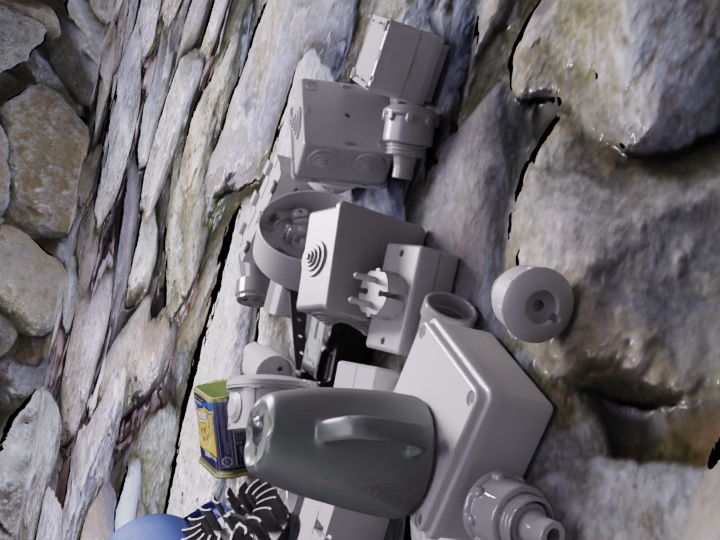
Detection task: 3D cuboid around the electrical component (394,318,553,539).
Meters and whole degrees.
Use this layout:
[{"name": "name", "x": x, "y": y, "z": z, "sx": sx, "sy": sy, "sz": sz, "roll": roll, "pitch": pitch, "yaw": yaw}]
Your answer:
[{"name": "electrical component", "x": 0.065, "y": 0.105, "z": 0.710, "sx": 0.108, "sy": 0.056, "sz": 0.108, "roll": -124, "pitch": 51, "yaw": -61}]

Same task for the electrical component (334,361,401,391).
[{"name": "electrical component", "x": 0.028, "y": 0.099, "z": 0.799, "sx": 0.077, "sy": 0.066, "sz": 0.047, "roll": 6, "pitch": 83, "yaw": 38}]

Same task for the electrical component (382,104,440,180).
[{"name": "electrical component", "x": 0.040, "y": -0.107, "z": 0.905, "sx": 0.048, "sy": 0.048, "sz": 0.062, "roll": -158, "pitch": 75, "yaw": -67}]

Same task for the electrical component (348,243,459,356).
[{"name": "electrical component", "x": 0.025, "y": 0.021, "z": 0.817, "sx": 0.047, "sy": 0.076, "sz": 0.083, "roll": 8, "pitch": 84, "yaw": 57}]

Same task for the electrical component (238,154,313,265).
[{"name": "electrical component", "x": -0.082, "y": -0.059, "z": 1.139, "sx": 0.078, "sy": 0.063, "sz": 0.121, "roll": -106, "pitch": 36, "yaw": -50}]

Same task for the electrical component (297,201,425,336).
[{"name": "electrical component", "x": 0.000, "y": 0.000, "z": 0.868, "sx": 0.048, "sy": 0.100, "sz": 0.099, "roll": -9, "pitch": 70, "yaw": 53}]

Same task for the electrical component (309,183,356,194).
[{"name": "electrical component", "x": -0.023, "y": -0.100, "z": 1.037, "sx": 0.047, "sy": 0.055, "sz": 0.055, "roll": 161, "pitch": 119, "yaw": -68}]

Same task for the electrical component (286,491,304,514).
[{"name": "electrical component", "x": -0.031, "y": 0.164, "z": 0.925, "sx": 0.099, "sy": 0.064, "sz": 0.099, "roll": -174, "pitch": 90, "yaw": -79}]

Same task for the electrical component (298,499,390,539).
[{"name": "electrical component", "x": -0.014, "y": 0.201, "z": 0.850, "sx": 0.056, "sy": 0.050, "sz": 0.089, "roll": 36, "pitch": 111, "yaw": 65}]

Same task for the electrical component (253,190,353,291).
[{"name": "electrical component", "x": -0.049, "y": -0.028, "z": 1.006, "sx": 0.099, "sy": 0.099, "sz": 0.064, "roll": -102, "pitch": 27, "yaw": -47}]

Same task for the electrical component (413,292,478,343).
[{"name": "electrical component", "x": 0.059, "y": 0.045, "z": 0.779, "sx": 0.040, "sy": 0.040, "sz": 0.046, "roll": -114, "pitch": 37, "yaw": -56}]

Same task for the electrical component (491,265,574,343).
[{"name": "electrical component", "x": 0.104, "y": 0.018, "z": 0.684, "sx": 0.062, "sy": 0.048, "sz": 0.048, "roll": -144, "pitch": 68, "yaw": -73}]

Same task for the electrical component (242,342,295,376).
[{"name": "electrical component", "x": -0.099, "y": 0.101, "z": 1.116, "sx": 0.081, "sy": 0.043, "sz": 0.043, "roll": -159, "pitch": 83, "yaw": -68}]

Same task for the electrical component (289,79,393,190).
[{"name": "electrical component", "x": -0.016, "y": -0.125, "z": 0.976, "sx": 0.048, "sy": 0.100, "sz": 0.099, "roll": 111, "pitch": 160, "yaw": -51}]

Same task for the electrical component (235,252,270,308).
[{"name": "electrical component", "x": -0.116, "y": 0.010, "z": 1.206, "sx": 0.045, "sy": 0.045, "sz": 0.055, "roll": 143, "pitch": 135, "yaw": -57}]

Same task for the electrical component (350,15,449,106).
[{"name": "electrical component", "x": 0.034, "y": -0.185, "z": 0.947, "sx": 0.096, "sy": 0.061, "sz": 0.061, "roll": -122, "pitch": 49, "yaw": -70}]

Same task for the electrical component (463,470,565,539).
[{"name": "electrical component", "x": 0.094, "y": 0.148, "z": 0.634, "sx": 0.062, "sy": 0.048, "sz": 0.048, "roll": 11, "pitch": 88, "yaw": 61}]

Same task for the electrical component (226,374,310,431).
[{"name": "electrical component", "x": -0.089, "y": 0.129, "z": 1.030, "sx": 0.080, "sy": 0.080, "sz": 0.051, "roll": 156, "pitch": 118, "yaw": -63}]

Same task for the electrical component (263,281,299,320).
[{"name": "electrical component", "x": -0.068, "y": 0.007, "z": 1.095, "sx": 0.043, "sy": 0.043, "sz": 0.081, "roll": 20, "pitch": 96, "yaw": 68}]
